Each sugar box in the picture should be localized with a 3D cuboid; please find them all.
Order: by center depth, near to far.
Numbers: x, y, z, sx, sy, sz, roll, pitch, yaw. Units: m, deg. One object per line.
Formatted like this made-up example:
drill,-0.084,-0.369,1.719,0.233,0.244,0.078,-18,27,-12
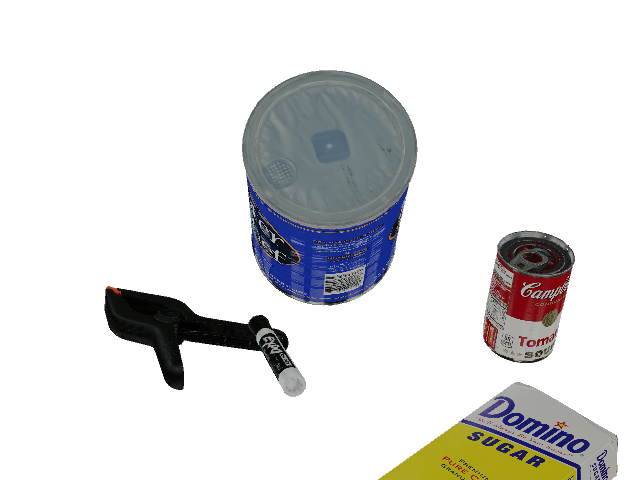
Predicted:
sugar box,0.110,0.169,0.724,0.176,0.048,0.093,-31,38,-28

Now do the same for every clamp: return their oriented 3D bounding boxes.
clamp,-0.161,0.096,1.119,0.210,0.036,0.164,18,20,29

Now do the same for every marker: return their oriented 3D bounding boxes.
marker,-0.038,0.092,0.878,0.020,0.020,0.121,0,20,-18

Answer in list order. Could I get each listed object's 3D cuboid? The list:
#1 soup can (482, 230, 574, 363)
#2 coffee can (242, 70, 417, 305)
soup can,0.187,0.052,0.968,0.068,0.102,0.068,2,34,-2
coffee can,0.004,-0.029,0.685,0.103,0.103,0.140,0,-23,-1
